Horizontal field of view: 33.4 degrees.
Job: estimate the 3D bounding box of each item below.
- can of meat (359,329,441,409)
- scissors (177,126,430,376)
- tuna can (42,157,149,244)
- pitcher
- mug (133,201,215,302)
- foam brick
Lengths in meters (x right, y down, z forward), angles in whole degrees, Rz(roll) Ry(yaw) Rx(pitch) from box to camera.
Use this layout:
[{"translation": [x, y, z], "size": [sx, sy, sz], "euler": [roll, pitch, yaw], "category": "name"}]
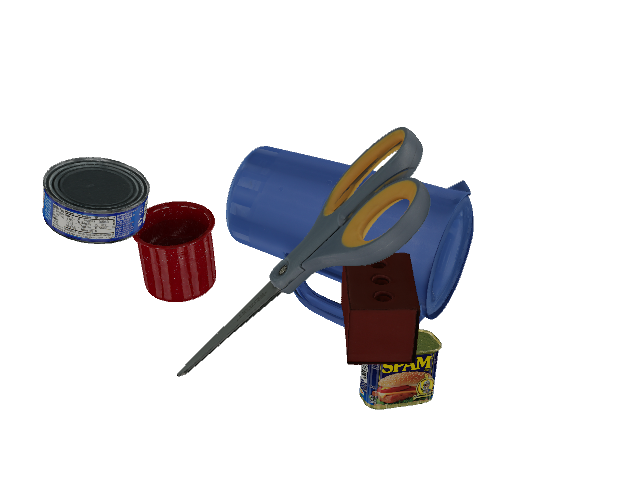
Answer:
[{"translation": [0.102, 0.169, 1.395], "size": [0.102, 0.084, 0.057], "euler": [-4, 25, -18], "category": "can of meat"}, {"translation": [-0.007, 0.021, 0.600], "size": [0.016, 0.202, 0.096], "euler": [38, 5, -28], "category": "scissors"}, {"translation": [-0.185, -0.033, 0.878], "size": [0.086, 0.034, 0.086], "euler": [8, 32, -5], "category": "tuna can"}, {"translation": [0.025, -0.008, 1.096], "size": [0.243, 0.145, 0.149], "euler": [18, 23, 20], "category": "pitcher"}, {"translation": [-0.169, 0.010, 1.198], "size": [0.117, 0.081, 0.093], "euler": [25, 44, 34], "category": "mug"}, {"translation": [0.044, 0.050, 0.799], "size": [0.053, 0.051, 0.078], "euler": [-1, 32, -3], "category": "foam brick"}]
